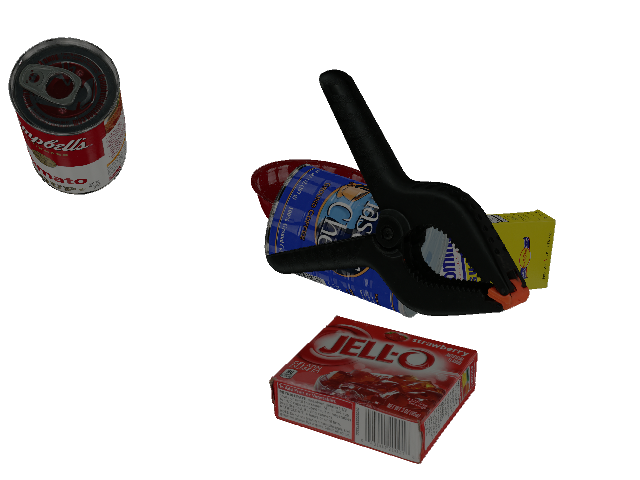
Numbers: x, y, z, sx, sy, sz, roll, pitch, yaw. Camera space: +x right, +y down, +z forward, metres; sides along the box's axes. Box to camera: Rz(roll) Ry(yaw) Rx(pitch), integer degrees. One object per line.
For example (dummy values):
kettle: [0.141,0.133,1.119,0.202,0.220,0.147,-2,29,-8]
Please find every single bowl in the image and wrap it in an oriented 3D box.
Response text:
bowl: [-0.005,-0.039,1.243,0.162,0.055,0.162,7,27,-4]

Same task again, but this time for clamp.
clamp: [0.055,-0.018,0.748,0.210,0.165,0.036,25,26,33]

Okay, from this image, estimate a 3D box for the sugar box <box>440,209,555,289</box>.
sugar box: [0.194,0.017,1.288,0.176,0.093,0.048,-6,21,-22]

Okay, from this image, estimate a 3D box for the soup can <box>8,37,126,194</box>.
soup can: [-0.165,-0.080,0.708,0.068,0.068,0.102,0,-20,-7]

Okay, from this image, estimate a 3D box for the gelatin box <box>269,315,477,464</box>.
gelatin box: [0.029,0.076,0.571,0.089,0.030,0.073,13,30,27]

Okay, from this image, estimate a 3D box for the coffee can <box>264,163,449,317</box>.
coffee can: [0.035,-0.001,0.972,0.140,0.103,0.102,20,7,20]
